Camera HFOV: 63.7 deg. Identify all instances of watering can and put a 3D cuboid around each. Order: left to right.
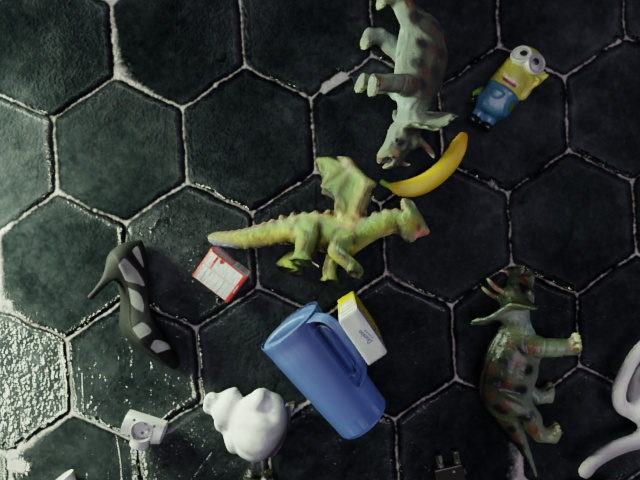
[{"bbox_3d":[0.653,0.337,0.990,0.224,0.104,0.348,29,89,-3],"label":"watering can"}]

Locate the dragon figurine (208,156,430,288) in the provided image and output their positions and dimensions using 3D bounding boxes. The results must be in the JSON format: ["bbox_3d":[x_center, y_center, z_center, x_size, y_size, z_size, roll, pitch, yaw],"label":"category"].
[{"bbox_3d":[0.003,-0.050,0.991,0.411,0.120,0.246,16,73,12],"label":"dragon figurine"}]

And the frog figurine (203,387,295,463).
[{"bbox_3d":[-0.141,0.334,0.969,0.158,0.125,0.135,31,110,-13],"label":"frog figurine"}]
